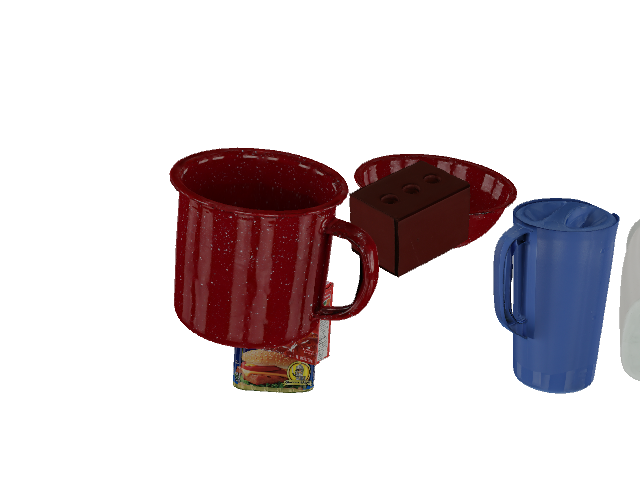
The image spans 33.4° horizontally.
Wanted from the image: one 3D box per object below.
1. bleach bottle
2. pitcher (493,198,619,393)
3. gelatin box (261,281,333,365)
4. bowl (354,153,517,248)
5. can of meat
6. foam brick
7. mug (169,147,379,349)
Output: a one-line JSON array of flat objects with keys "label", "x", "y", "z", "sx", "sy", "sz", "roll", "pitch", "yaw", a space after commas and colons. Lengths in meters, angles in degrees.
[{"label": "bleach bottle", "x": 0.269, "y": 0.028, "z": 0.765, "sx": 0.103, "sy": 0.068, "sz": 0.250, "roll": 8, "pitch": 20, "yaw": 16}, {"label": "pitcher", "x": 0.304, "y": 0.075, "z": 1.398, "sx": 0.149, "sy": 0.243, "sz": 0.145, "roll": 5, "pitch": 21, "yaw": 14}, {"label": "gelatin box", "x": -0.034, "y": 0.066, "z": 0.971, "sx": 0.089, "sy": 0.073, "sz": 0.030, "roll": 13, "pitch": 20, "yaw": 27}, {"label": "bowl", "x": 0.112, "y": -0.034, "z": 1.065, "sx": 0.162, "sy": 0.055, "sz": 0.162, "roll": 4, "pitch": 24, "yaw": -2}, {"label": "can of meat", "x": -0.053, "y": 0.131, "z": 1.258, "sx": 0.102, "sy": 0.084, "sz": 0.057, "roll": 4, "pitch": 13, "yaw": 0}, {"label": "foam brick", "x": 0.067, "y": -0.017, "z": 0.797, "sx": 0.078, "sy": 0.051, "sz": 0.053, "roll": -27, "pitch": 39, "yaw": -32}, {"label": "mug", "x": -0.024, "y": 0.007, "z": 0.564, "sx": 0.117, "sy": 0.081, "sz": 0.093, "roll": 15, "pitch": 25, "yaw": 18}]
